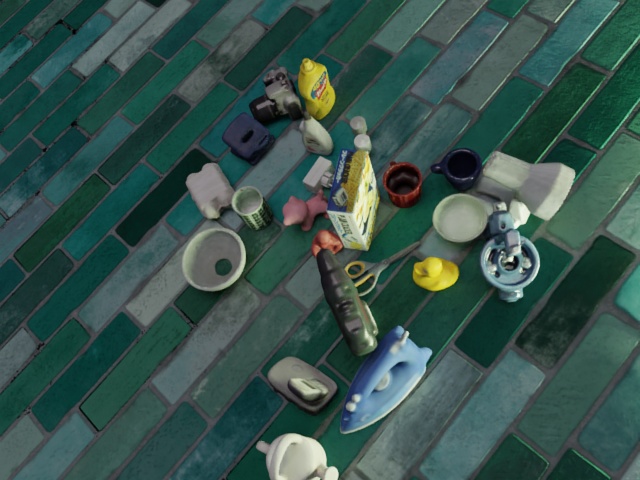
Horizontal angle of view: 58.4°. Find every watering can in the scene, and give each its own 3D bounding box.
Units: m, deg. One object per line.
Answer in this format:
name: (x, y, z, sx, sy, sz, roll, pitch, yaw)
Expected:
watering can: (-0.048, 0.440, 1.142, 0.172, 0.194, 0.101, -5, 66, 12)

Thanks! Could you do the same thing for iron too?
iron: (0.117, 0.295, 1.193, 0.118, 0.142, 0.258, 36, 80, 25)

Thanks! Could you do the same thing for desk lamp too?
desk lamp: (0.431, -0.108, 1.249, 0.202, 0.214, 0.118, 21, 74, 21)

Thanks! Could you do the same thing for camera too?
camera: (-0.131, -0.393, 1.573, 0.137, 0.101, 0.143, -24, 64, 3)

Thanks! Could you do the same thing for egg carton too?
egg carton: (-0.288, -0.130, 1.516, 0.107, 0.069, 0.150, -34, 64, -2)

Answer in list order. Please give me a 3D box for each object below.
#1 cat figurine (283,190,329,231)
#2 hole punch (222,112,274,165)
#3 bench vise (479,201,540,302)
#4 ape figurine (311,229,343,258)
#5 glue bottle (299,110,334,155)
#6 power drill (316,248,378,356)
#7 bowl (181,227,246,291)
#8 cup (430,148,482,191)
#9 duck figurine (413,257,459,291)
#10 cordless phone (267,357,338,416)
cat figurine: (-0.038, -0.078, 1.405, 0.128, 0.118, 0.067, -34, 63, -2)
hole punch: (-0.192, -0.275, 1.543, 0.100, 0.091, 0.109, 32, 78, 24)
bench vise: (0.382, 0.008, 1.207, 0.121, 0.220, 0.207, -23, 64, 4)
ape figurine: (0.013, 0.005, 1.371, 0.077, 0.092, 0.076, -7, 66, 11)
glue bottle: (-0.018, -0.277, 1.455, 0.078, 0.173, 0.037, 12, 71, 19)
power drill: (0.062, 0.148, 1.233, 0.075, 0.209, 0.229, -25, 64, 2)
bowl: (-0.254, 0.057, 1.424, 0.167, 0.075, 0.167, -5, 66, 12)
cup: (0.324, -0.157, 1.363, 0.117, 0.095, 0.091, -3, 67, 13)
duck figurine: (0.259, 0.067, 1.288, 0.104, 0.086, 0.077, -3, 67, 13)
cordless phone: (-0.050, 0.298, 1.208, 0.147, 0.185, 0.094, 25, 75, 22)
